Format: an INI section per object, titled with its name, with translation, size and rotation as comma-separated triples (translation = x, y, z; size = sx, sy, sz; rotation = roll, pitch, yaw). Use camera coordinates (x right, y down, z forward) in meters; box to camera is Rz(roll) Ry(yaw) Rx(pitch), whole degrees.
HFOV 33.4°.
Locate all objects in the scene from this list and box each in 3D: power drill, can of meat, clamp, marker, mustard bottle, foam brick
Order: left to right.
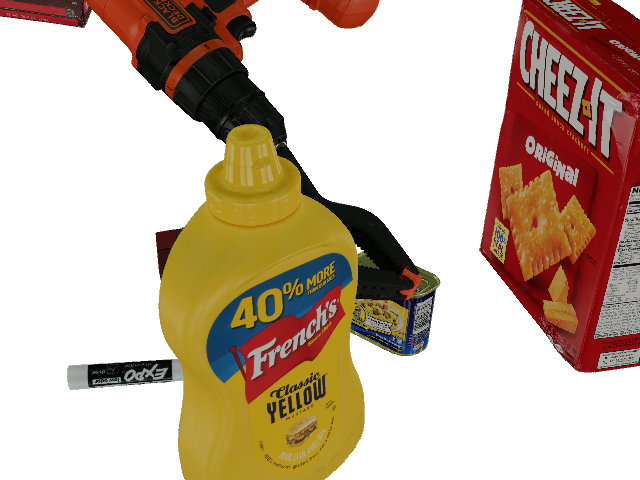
[marker]
translation = -0.132, 0.101, 0.821
size = 0.121, 0.020, 0.020
rotation = -4, 0, -4
[foam brick]
translation = -0.152, 0.019, 1.248
size = 0.078, 0.053, 0.051
rotation = -7, 27, -8
[power drill]
translation = -0.044, -0.154, 0.747
size = 0.187, 0.184, 0.057
rotation = -35, -13, -35
[mustard bottle]
translation = -0.026, 0.035, 0.491
size = 0.096, 0.192, 0.058
rotation = -23, 39, -27
[clamp]
translation = -0.013, -0.002, 0.942
size = 0.210, 0.164, 0.036
rotation = 35, -38, 7
[can of meat]
translation = 0.077, 0.070, 1.174
size = 0.102, 0.084, 0.057
rotation = 25, 33, 33

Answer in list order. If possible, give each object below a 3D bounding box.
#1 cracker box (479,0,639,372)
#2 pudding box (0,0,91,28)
[cracker box]
translation = 0.184, -0.041, 0.739
size = 0.072, 0.214, 0.164
rotation = -7, 34, -16
[pudding box]
translation = -0.233, -0.225, 0.901
size = 0.090, 0.039, 0.113
rotation = 8, 36, -5
